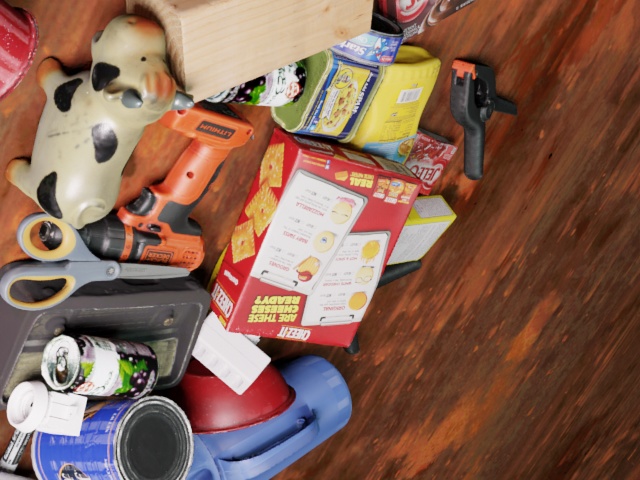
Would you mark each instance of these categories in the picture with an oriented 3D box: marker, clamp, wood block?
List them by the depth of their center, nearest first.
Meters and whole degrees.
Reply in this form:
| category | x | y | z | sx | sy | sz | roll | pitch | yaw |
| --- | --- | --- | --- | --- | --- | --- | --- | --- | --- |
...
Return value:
| category | x | y | z | sx | sy | sz | roll | pitch | yaw |
| --- | --- | --- | --- | --- | --- | --- | --- | --- | --- |
| wood block | -0.059 | -0.209 | 0.942 | 0.205 | 0.091 | 0.090 | -27 | 141 | -28 |
| marker | -0.311 | 0.198 | 1.131 | 0.020 | 0.020 | 0.121 | 6 | 119 | -51 |
| clamp | 0.192 | -0.152 | 1.311 | 0.171 | 0.039 | 0.120 | 41 | 66 | -53 |
| clamp | 0.030 | 0.080 | 1.377 | 0.209 | 0.036 | 0.165 | 8 | 118 | -49 |

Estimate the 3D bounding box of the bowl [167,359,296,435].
| category | x | y | z | sx | sy | sz | roll | pitch | yaw |
| --- | --- | --- | --- | --- | --- | --- | --- | --- | --- |
| bowl | -0.110 | 0.168 | 1.238 | 0.161 | 0.162 | 0.055 | -18 | 106 | -37 |

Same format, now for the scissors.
| category | x | y | z | sx | sy | sz | roll | pitch | yaw |
| --- | --- | --- | --- | --- | --- | --- | --- | --- | --- |
| scissors | -0.201 | 0.010 | 0.979 | 0.201 | 0.016 | 0.096 | -16 | 114 | -42 |

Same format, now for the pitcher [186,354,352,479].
| category | x | y | z | sx | sy | sz | roll | pitch | yaw |
| --- | --- | --- | --- | --- | --- | --- | --- | --- | --- |
| pitcher | -0.070 | 0.234 | 1.325 | 0.242 | 0.149 | 0.145 | -24 | 146 | -39 |

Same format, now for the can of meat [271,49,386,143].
| category | x | y | z | sx | sy | sz | roll | pitch | yaw |
| --- | --- | --- | --- | --- | --- | --- | --- | --- | --- |
| can of meat | 0.007 | -0.155 | 1.100 | 0.083 | 0.057 | 0.102 | 2 | 123 | -47 |

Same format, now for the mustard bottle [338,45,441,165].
| category | x | y | z | sx | sy | sz | roll | pitch | yaw |
| --- | --- | --- | --- | --- | --- | --- | --- | --- | --- |
| mustard bottle | 0.068 | -0.122 | 1.198 | 0.096 | 0.058 | 0.192 | -15 | 134 | -39 |

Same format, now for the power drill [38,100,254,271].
| category | x | y | z | sx | sy | sz | roll | pitch | yaw |
| --- | --- | --- | --- | --- | --- | --- | --- | --- | --- |
| power drill | -0.159 | -0.054 | 1.017 | 0.184 | 0.057 | 0.188 | 8 | 119 | -48 |

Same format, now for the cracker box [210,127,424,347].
| category | x | y | z | sx | sy | sz | roll | pitch | yaw |
| --- | --- | --- | --- | --- | --- | --- | --- | --- | --- |
| cracker box | -0.008 | 0.001 | 1.150 | 0.163 | 0.072 | 0.214 | 11 | 112 | -33 |

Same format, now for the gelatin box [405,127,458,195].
| category | x | y | z | sx | sy | sz | roll | pitch | yaw |
| --- | --- | --- | --- | --- | --- | --- | --- | --- | --- |
| gelatin box | 0.121 | -0.097 | 1.308 | 0.089 | 0.030 | 0.073 | 12 | 114 | -52 |

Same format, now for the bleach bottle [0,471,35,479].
| category | x | y | z | sx | sy | sz | roll | pitch | yaw |
| --- | --- | --- | --- | --- | --- | --- | --- | --- | --- |
| bleach bottle | -0.368 | 0.262 | 1.078 | 0.103 | 0.068 | 0.250 | -26 | 147 | 13 |

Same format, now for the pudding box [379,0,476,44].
| category | x | y | z | sx | sy | sz | roll | pitch | yaw |
| --- | --- | --- | --- | --- | --- | --- | --- | --- | --- |
| pudding box | 0.112 | -0.271 | 1.116 | 0.113 | 0.039 | 0.090 | -34 | 143 | -21 |

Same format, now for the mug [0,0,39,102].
| category | x | y | z | sx | sy | sz | roll | pitch | yaw |
| --- | --- | --- | --- | --- | --- | --- | --- | --- | --- |
| mug | -0.263 | -0.162 | 0.774 | 0.081 | 0.093 | 0.117 | 39 | 62 | -51 |

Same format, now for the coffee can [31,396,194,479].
| category | x | y | z | sx | sy | sz | roll | pitch | yaw |
| --- | --- | --- | --- | --- | --- | --- | --- | --- | --- |
| coffee can | -0.214 | 0.214 | 1.096 | 0.102 | 0.141 | 0.103 | 13 | 73 | -47 |

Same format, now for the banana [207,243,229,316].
| category | x | y | z | sx | sy | sz | roll | pitch | yaw |
| --- | --- | --- | --- | --- | --- | --- | --- | --- | --- |
| banana | -0.102 | 0.055 | 1.211 | 0.069 | 0.037 | 0.198 | -35 | 150 | -49 |

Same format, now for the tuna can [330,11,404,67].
| category | x | y | z | sx | sy | sz | roll | pitch | yaw |
| --- | --- | --- | --- | --- | --- | --- | --- | --- | --- |
| tuna can | 0.039 | -0.205 | 1.058 | 0.085 | 0.086 | 0.034 | -6 | 126 | -45 |

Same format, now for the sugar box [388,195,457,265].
| category | x | y | z | sx | sy | sz | roll | pitch | yaw |
| --- | --- | --- | --- | --- | --- | --- | --- | --- | --- |
| sugar box | 0.080 | -0.009 | 1.324 | 0.175 | 0.048 | 0.093 | -4 | 142 | -44 |
